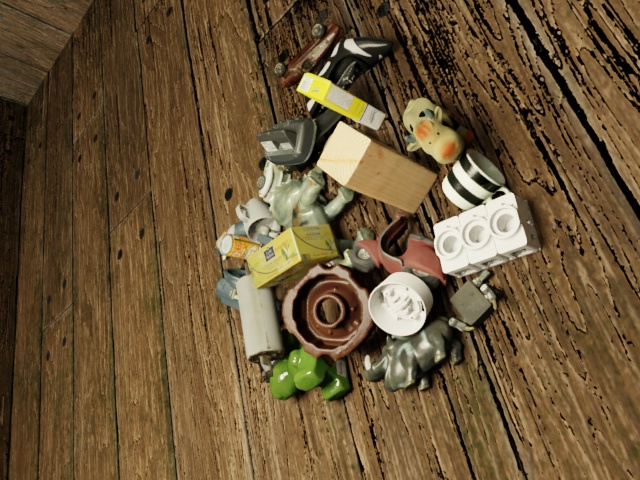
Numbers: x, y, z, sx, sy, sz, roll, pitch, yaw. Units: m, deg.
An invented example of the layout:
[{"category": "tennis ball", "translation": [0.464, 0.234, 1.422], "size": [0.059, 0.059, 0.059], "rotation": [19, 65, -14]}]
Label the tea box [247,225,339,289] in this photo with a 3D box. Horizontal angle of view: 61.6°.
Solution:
[{"category": "tea box", "translation": [-0.056, 0.033, 1.042], "size": [0.169, 0.098, 0.068], "rotation": [-34, 69, 45]}]

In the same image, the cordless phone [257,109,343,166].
[{"category": "cordless phone", "translation": [-0.038, -0.252, 1.224], "size": [0.147, 0.088, 0.184], "rotation": [5, 43, 50]}]

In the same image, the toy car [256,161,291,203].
[{"category": "toy car", "translation": [-0.098, -0.186, 1.302], "size": [0.056, 0.073, 0.201], "rotation": [11, 86, 46]}]

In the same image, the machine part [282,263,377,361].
[{"category": "machine part", "translation": [0.021, 0.130, 0.990], "size": [0.180, 0.056, 0.179], "rotation": [-2, 85, 22]}]

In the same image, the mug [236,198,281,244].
[{"category": "mug", "translation": [-0.159, -0.055, 1.310], "size": [0.080, 0.109, 0.107], "rotation": [-56, 34, 23]}]

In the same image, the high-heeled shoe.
[{"category": "high-heeled shoe", "translation": [0.057, -0.357, 1.198], "size": [0.249, 0.086, 0.145], "rotation": [1, 82, 49]}]

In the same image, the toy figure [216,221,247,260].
[{"category": "toy figure", "translation": [-0.226, -0.003, 1.394], "size": [0.154, 0.057, 0.064], "rotation": [-32, 19, 37]}]

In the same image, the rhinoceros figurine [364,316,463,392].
[{"category": "rhinoceros figurine", "translation": [0.155, 0.203, 0.937], "size": [0.190, 0.073, 0.112], "rotation": [-41, 54, 29]}]

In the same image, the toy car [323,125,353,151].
[{"category": "toy car", "translation": [0.059, -0.172, 1.107], "size": [0.109, 0.103, 0.162], "rotation": [-59, 29, 18]}]

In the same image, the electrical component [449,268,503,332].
[{"category": "electrical component", "translation": [0.255, 0.105, 0.886], "size": [0.102, 0.045, 0.078], "rotation": [-47, 51, 25]}]

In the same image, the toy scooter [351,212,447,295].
[{"category": "toy scooter", "translation": [0.158, 0.017, 0.978], "size": [0.184, 0.075, 0.135], "rotation": [21, 65, 25]}]

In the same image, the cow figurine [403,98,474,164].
[{"category": "cow figurine", "translation": [0.197, -0.193, 0.936], "size": [0.085, 0.127, 0.195], "rotation": [-55, 25, 24]}]

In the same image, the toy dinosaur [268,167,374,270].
[{"category": "toy dinosaur", "translation": [0.003, 0.001, 1.125], "size": [0.192, 0.131, 0.405], "rotation": [-43, 55, 44]}]

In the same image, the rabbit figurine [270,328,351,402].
[{"category": "rabbit figurine", "translation": [-0.044, 0.255, 1.086], "size": [0.170, 0.121, 0.159], "rotation": [-33, 50, 30]}]

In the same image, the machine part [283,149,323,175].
[{"category": "machine part", "translation": [-0.017, -0.188, 1.226], "size": [0.139, 0.084, 0.039], "rotation": [-17, 107, 35]}]

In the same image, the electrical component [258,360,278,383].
[{"category": "electrical component", "translation": [-0.087, 0.250, 1.185], "size": [0.119, 0.047, 0.075], "rotation": [-53, 48, 22]}]

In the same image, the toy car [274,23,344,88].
[{"category": "toy car", "translation": [-0.024, -0.438, 1.293], "size": [0.202, 0.089, 0.053], "rotation": [-33, 56, 32]}]

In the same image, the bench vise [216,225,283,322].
[{"category": "bench vise", "translation": [-0.137, 0.090, 1.233], "size": [0.224, 0.129, 0.240], "rotation": [20, 96, 42]}]

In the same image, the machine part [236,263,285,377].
[{"category": "machine part", "translation": [-0.121, 0.157, 1.086], "size": [0.079, 0.079, 0.243], "rotation": [-35, 56, 33]}]
